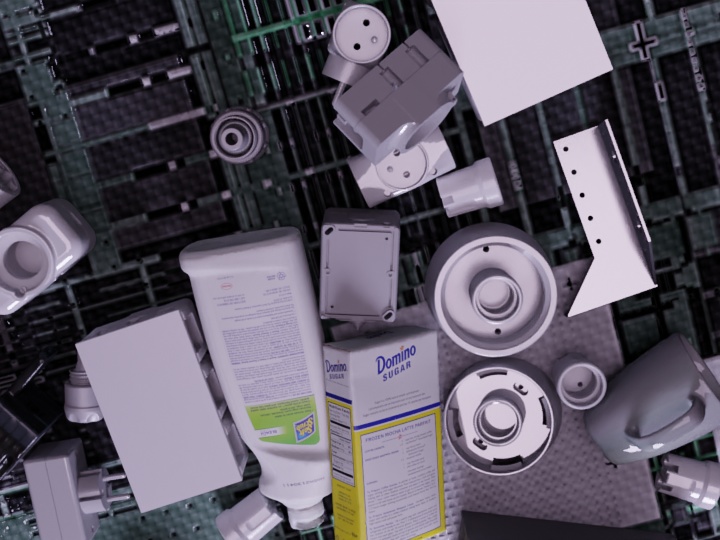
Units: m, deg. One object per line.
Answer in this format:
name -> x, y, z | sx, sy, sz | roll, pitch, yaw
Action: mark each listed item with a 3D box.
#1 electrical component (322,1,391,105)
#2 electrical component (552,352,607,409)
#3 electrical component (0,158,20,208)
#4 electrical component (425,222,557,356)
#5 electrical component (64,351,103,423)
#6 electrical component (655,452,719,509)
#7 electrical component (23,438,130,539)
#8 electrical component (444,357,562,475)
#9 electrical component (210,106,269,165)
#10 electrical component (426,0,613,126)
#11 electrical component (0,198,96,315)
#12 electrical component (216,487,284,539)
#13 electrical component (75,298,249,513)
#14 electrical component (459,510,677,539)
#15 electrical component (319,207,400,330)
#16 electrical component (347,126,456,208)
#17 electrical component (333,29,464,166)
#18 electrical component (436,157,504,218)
electrical component -> -0.005, -0.164, 0.834 | 0.043, 0.077, 0.079 | 22, 99, -4
electrical component -> 0.180, 0.090, 0.892 | 0.040, 0.046, 0.040 | 0, 100, 0
electrical component -> -0.311, -0.067, 0.865 | 0.047, 0.055, 0.055 | -38, 97, 10
electrical component -> 0.108, 0.018, 0.873 | 0.108, 0.060, 0.108 | 0, 100, 0
electrical component -> -0.231, 0.095, 0.902 | 0.035, 0.035, 0.061 | 1, 97, 0
electrical component -> 0.278, 0.177, 0.911 | 0.046, 0.040, 0.040 | 16, 100, 4
electrical component -> -0.234, 0.188, 0.911 | 0.076, 0.047, 0.083 | -9, 100, 2
electrical component -> 0.119, 0.123, 0.902 | 0.099, 0.064, 0.099 | 0, 92, 12
electrical component -> -0.098, -0.105, 0.852 | 0.048, 0.062, 0.048 | 0, 100, 0
electrical component -> 0.106, -0.219, 0.832 | 0.105, 0.060, 0.186 | -24, 99, 4
electrical component -> -0.268, -0.011, 0.871 | 0.095, 0.059, 0.053 | -39, 97, 6
electrical component -> -0.094, 0.213, 0.920 | 0.046, 0.040, 0.040 | -39, 97, 0
electrical component -> -0.160, 0.109, 0.890 | 0.089, 0.061, 0.150 | -18, 99, 3
electrical component -> 0.177, 0.258, 0.891 | 0.186, 0.105, 0.060 | 6, 100, -1
electrical component -> 0.000, 0.000, 0.874 | 0.062, 0.061, 0.096 | 2, 108, 1
electrical component -> 0.026, -0.101, 0.861 | 0.077, 0.044, 0.079 | -25, 95, 3
electrical component -> 0.032, -0.127, 0.816 | 0.089, 0.050, 0.055 | -42, 82, -9
electrical component -> 0.089, -0.065, 0.870 | 0.046, 0.040, 0.040 | -17, 99, 9
